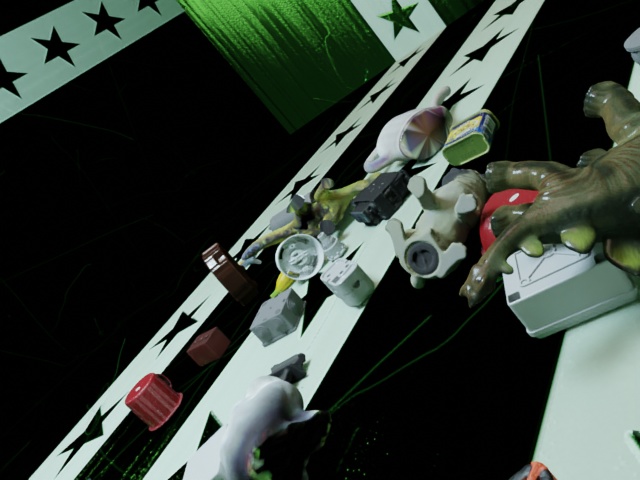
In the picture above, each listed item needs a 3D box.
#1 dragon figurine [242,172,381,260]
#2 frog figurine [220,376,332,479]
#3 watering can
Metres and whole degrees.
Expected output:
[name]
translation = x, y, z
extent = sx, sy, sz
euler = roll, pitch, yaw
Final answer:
[dragon figurine]
translation = 0.004, -0.065, 1.288
extent = 0.406, 0.122, 0.245
euler = -27, -2, 28
[frog figurine]
translation = -0.074, 0.236, 0.638
extent = 0.122, 0.138, 0.159
euler = 8, -2, -29
[watering can]
translation = 0.249, -0.288, 1.280
extent = 0.350, 0.103, 0.225
euler = -44, 17, -10
